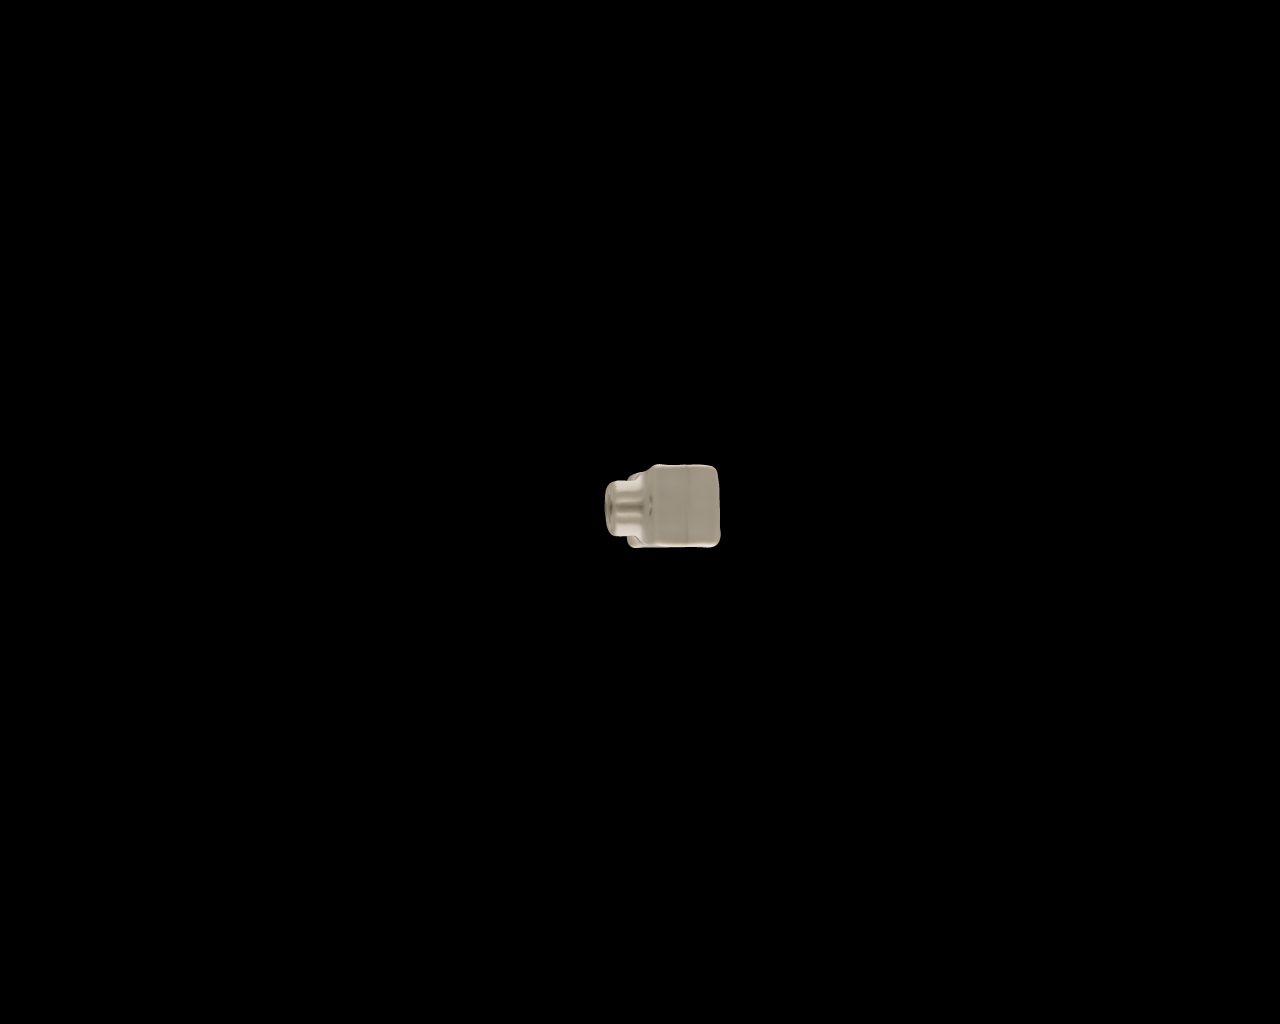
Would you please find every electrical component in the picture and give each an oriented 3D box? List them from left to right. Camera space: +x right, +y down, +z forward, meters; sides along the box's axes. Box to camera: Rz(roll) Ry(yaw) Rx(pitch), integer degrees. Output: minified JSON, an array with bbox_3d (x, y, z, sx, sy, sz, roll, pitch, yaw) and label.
[{"bbox_3d":[0.001,-0.003,0.650,0.076,0.047,0.083,0,-2,-11],"label":"electrical component"}]
